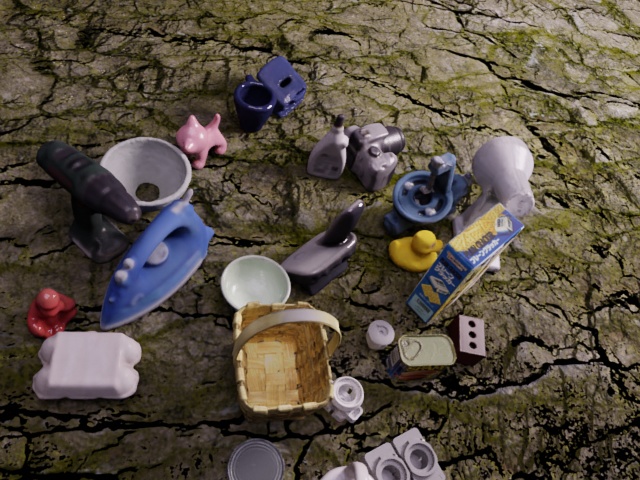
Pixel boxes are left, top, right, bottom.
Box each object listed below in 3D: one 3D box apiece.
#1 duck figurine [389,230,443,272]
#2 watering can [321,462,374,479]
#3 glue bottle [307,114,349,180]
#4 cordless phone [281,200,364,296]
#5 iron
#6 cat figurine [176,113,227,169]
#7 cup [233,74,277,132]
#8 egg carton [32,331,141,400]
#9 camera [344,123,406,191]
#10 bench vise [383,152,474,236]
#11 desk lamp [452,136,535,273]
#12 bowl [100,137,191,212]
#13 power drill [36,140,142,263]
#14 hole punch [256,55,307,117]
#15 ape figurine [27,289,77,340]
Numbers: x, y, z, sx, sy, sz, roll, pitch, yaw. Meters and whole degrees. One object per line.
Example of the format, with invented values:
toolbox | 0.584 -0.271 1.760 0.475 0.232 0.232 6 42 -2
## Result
duck figurine | 0.195 0.013 1.145 0.104 0.086 0.077 9 55 -9
watering can | 0.044 0.368 0.796 0.173 0.194 0.101 -6 58 -19
glue bottle | 0.025 -0.196 1.187 0.078 0.173 0.037 12 54 -7
cordless phone | 0.010 0.004 1.039 0.094 0.185 0.148 40 56 13
iron | -0.286 0.028 0.969 0.118 0.141 0.259 29 54 6
cat figurine | -0.243 -0.208 1.156 0.067 0.117 0.128 36 55 10
cup | -0.150 -0.294 1.254 0.092 0.095 0.117 -7 59 -19
egg carton | -0.355 0.195 0.881 0.150 0.069 0.107 3 56 -14
camera | 0.132 -0.202 1.265 0.137 0.101 0.143 -22 65 -27
bench vise | 0.233 -0.117 1.161 0.121 0.219 0.208 39 56 13
desk lamp | 0.361 -0.076 1.172 0.118 0.213 0.203 10 55 -8
bowl | -0.331 -0.112 1.093 0.167 0.074 0.167 7 55 -10
power drill | -0.377 -0.055 0.959 0.229 0.208 0.076 40 56 13
hole punch | -0.087 -0.354 1.314 0.101 0.091 0.109 33 55 8
ape figurine | -0.427 0.110 0.906 0.078 0.092 0.076 -21 64 -26
